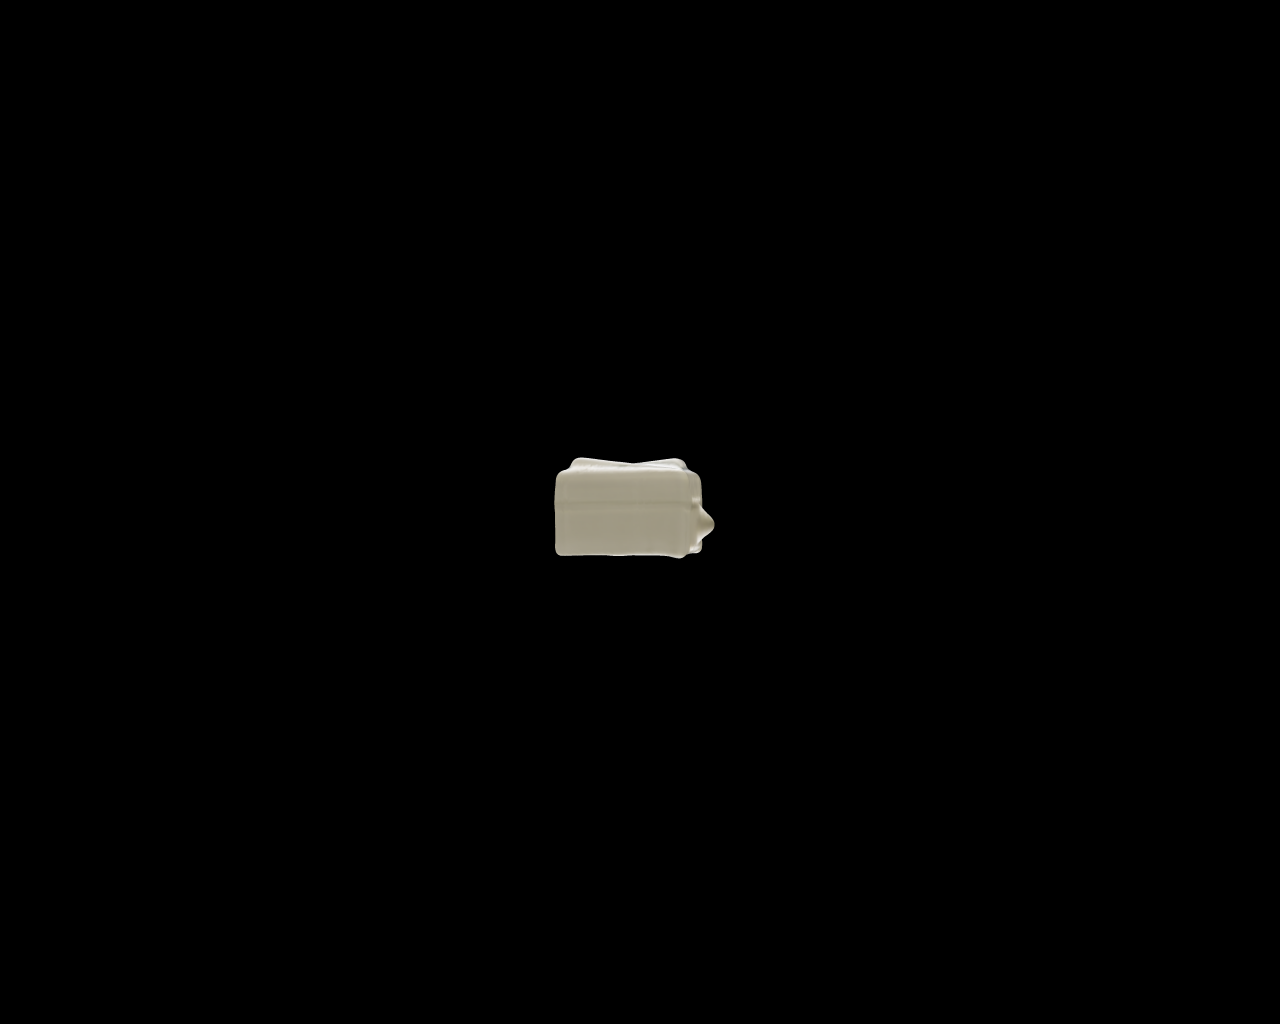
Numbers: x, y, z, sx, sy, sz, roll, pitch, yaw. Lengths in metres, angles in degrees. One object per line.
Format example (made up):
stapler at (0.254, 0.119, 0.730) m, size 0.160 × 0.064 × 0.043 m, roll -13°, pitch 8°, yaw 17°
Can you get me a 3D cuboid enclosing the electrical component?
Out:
electrical component at (0.001, -0.003, 0.650) m, size 0.096 × 0.061 × 0.062 m, roll 0°, pitch 0°, yaw 13°
